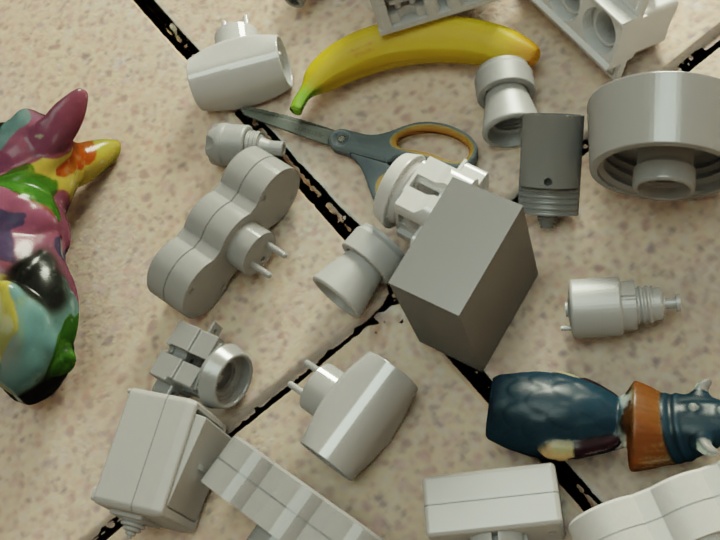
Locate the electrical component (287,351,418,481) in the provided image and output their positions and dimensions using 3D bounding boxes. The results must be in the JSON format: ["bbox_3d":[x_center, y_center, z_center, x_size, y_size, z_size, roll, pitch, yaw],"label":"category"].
[{"bbox_3d":[-0.014,0.090,0.735,0.079,0.044,0.077,32,77,26],"label":"electrical component"}]

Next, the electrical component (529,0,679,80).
[{"bbox_3d":[0.176,-0.214,0.814,0.063,0.078,0.121,-25,59,-22],"label":"electrical component"}]

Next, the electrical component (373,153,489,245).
[{"bbox_3d":[0.047,-0.048,0.759,0.057,0.058,0.078,28,67,19],"label":"electrical component"}]

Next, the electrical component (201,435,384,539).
[{"bbox_3d":[-0.051,0.175,0.700,0.138,0.052,0.073,30,77,25],"label":"electrical component"}]

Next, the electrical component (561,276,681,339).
[{"bbox_3d":[0.173,0.024,0.717,0.078,0.040,0.040,-4,65,13],"label":"electrical component"}]

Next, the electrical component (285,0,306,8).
[{"bbox_3d":[-0.044,-0.250,0.903,0.043,0.043,0.062,15,72,21],"label":"electrical component"}]

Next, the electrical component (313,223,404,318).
[{"bbox_3d":[0.000,0.000,0.773,0.045,0.045,0.055,36,78,26],"label":"electrical component"}]

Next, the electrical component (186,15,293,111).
[{"bbox_3d":[-0.100,-0.176,0.883,0.077,0.043,0.079,-13,63,9],"label":"electrical component"}]

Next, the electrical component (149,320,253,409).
[{"bbox_3d":[-0.111,0.070,0.770,0.055,0.048,0.066,19,71,30],"label":"electrical component"}]

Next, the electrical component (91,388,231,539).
[{"bbox_3d":[-0.134,0.138,0.734,0.061,0.061,0.096,8,68,19],"label":"electrical component"}]

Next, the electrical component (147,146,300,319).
[{"bbox_3d":[-0.088,-0.021,0.802,0.074,0.052,0.138,32,77,22],"label":"electrical component"}]

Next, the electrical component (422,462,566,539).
[{"bbox_3d":[0.086,0.167,0.670,0.083,0.047,0.075,-8,62,10],"label":"electrical component"}]

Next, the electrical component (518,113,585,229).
[{"bbox_3d":[0.135,-0.069,0.762,0.043,0.043,0.081,5,101,17],"label":"electrical component"}]

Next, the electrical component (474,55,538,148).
[{"bbox_3d":[0.110,-0.125,0.802,0.045,0.045,0.055,-10,63,10],"label":"electrical component"}]

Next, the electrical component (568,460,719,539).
[{"bbox_3d":[0.202,0.162,0.638,0.138,0.052,0.073,-22,62,4],"label":"electrical component"}]

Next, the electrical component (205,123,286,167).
[{"bbox_3d":[-0.089,-0.097,0.849,0.061,0.035,0.035,5,67,15],"label":"electrical component"}]

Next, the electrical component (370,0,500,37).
[{"bbox_3d":[0.047,-0.282,0.861,0.105,0.060,0.186,-15,50,8],"label":"electrical component"}]

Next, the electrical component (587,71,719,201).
[{"bbox_3d":[0.206,-0.081,0.723,0.108,0.108,0.060,3,73,16],"label":"electrical component"}]
